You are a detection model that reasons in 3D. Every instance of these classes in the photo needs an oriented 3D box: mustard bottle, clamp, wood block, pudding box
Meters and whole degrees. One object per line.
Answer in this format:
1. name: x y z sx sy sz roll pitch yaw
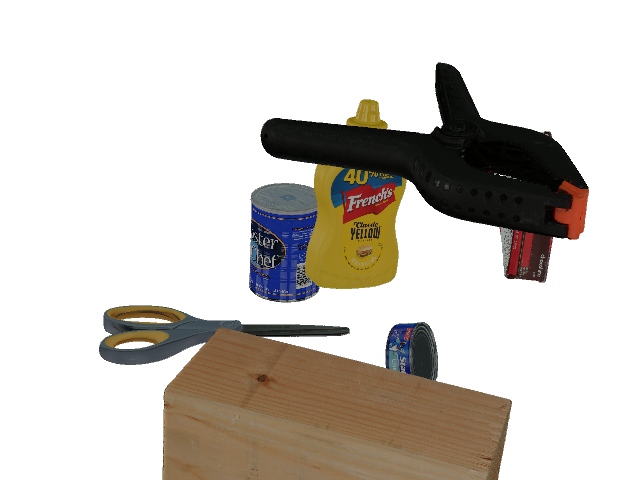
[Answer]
1. mustard bottle: 0.040 -0.048 1.085 0.096 0.192 0.058 -3 21 -22
2. clamp: 0.073 -0.052 0.658 0.164 0.036 0.210 -19 36 -24
3. wood block: 0.010 0.136 0.696 0.206 0.090 0.090 13 28 16
4. pudding box: 0.177 -0.032 0.908 0.039 0.090 0.113 5 31 2

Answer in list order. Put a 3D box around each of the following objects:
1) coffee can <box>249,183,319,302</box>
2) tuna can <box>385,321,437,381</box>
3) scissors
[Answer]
1. coffee can: -0.049 0.002 1.505 0.103 0.140 0.103 3 24 -1
2. tuna can: 0.105 0.137 1.230 0.034 0.086 0.086 -5 -2 26
3. scissors: -0.086 0.079 0.844 0.202 0.016 0.096 6 22 16
